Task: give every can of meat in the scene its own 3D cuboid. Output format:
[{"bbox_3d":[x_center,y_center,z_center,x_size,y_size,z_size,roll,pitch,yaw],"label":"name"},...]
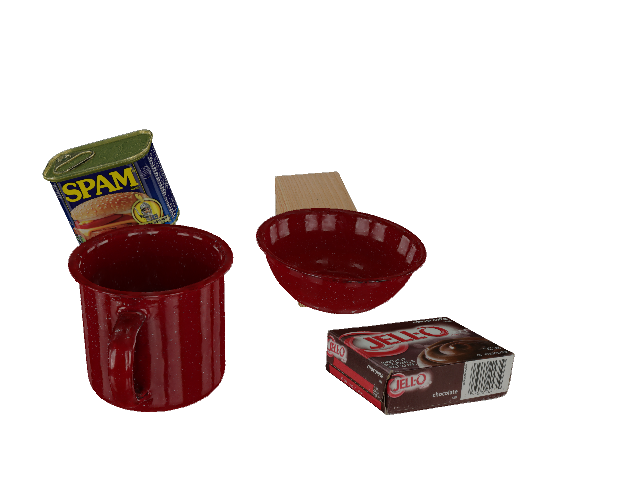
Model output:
[{"bbox_3d":[-0.188,-0.044,0.974,0.102,0.084,0.057,-14,30,9],"label":"can of meat"}]

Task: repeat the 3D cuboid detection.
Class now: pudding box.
[{"bbox_3d":[0.073,0.091,0.800,0.113,0.039,0.090,-2,16,-29],"label":"pudding box"}]

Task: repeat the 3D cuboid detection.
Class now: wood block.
[{"bbox_3d":[-0.001,-0.006,1.376,0.090,0.090,0.206,-4,28,-9],"label":"wood block"}]

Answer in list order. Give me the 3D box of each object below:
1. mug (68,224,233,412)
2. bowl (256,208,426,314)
[{"bbox_3d":[-0.098,0.051,0.611,0.093,0.081,0.117,3,25,3],"label":"mug"},{"bbox_3d":[0.017,0.025,1.013,0.162,0.055,0.162,5,24,-3],"label":"bowl"}]
